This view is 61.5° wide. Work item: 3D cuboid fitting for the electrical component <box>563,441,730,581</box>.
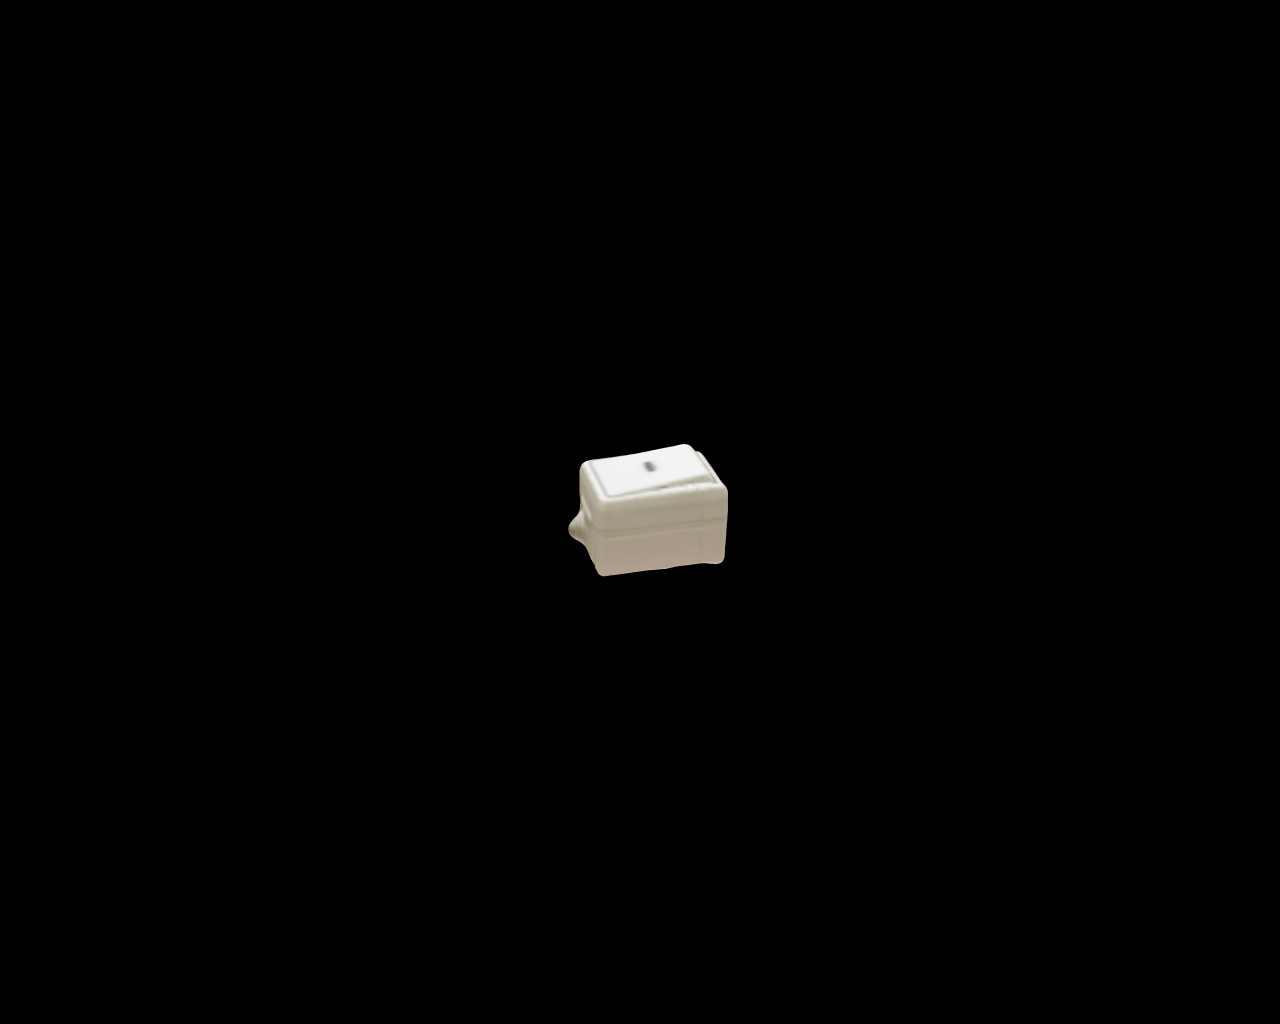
[{"bbox_3d":[0.001,-0.003,0.650,0.096,0.061,0.062,-6,28,-12],"label":"electrical component"}]
